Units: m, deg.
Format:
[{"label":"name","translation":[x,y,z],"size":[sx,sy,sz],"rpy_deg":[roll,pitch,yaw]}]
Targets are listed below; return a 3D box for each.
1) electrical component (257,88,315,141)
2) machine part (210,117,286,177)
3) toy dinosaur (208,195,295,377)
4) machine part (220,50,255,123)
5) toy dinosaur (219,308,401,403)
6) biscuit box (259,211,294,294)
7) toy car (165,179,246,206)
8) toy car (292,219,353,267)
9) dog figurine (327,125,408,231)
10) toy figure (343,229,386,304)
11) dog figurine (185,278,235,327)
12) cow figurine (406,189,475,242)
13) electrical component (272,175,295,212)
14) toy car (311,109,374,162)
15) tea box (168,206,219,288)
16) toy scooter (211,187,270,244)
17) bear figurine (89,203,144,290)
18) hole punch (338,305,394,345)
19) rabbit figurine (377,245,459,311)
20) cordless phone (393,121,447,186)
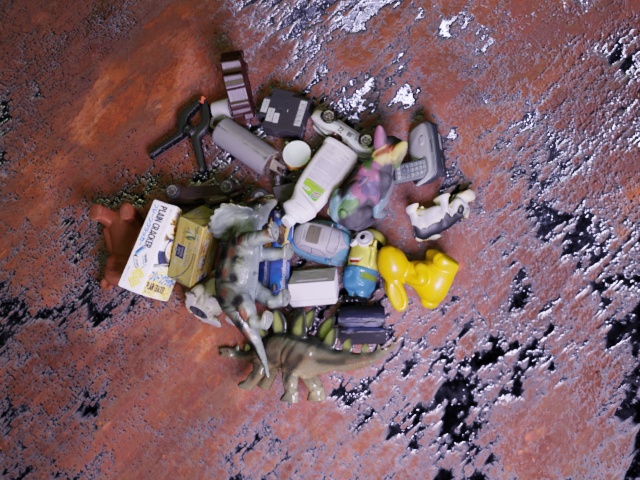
[{"label":"electrical component","translation":[-0.093,-0.323,1.383],"size":[0.134,0.058,0.115],"rpy_deg":[16,78,11]},{"label":"machine part","translation":[-0.188,-0.235,1.365],"size":[0.243,0.079,0.079],"rpy_deg":[34,83,13]},{"label":"toy dinosaur","translation":[-0.165,0.077,1.160],"size":[0.192,0.131,0.404],"rpy_deg":[2,78,30]},{"label":"machine part","translation":[-0.204,-0.385,1.352],"size":[0.056,0.179,0.179],"rpy_deg":[-10,76,0]},{"label":"toy dinosaur","translation":[-0.042,0.248,1.161],"size":[0.472,0.105,0.198],"rpy_deg":[0,83,33]},{"label":"biscuit box","translation":[-0.107,0.037,1.261],"size":[0.063,0.059,0.202],"rpy_deg":[-13,69,47]},{"label":"toy car","translation":[-0.287,-0.113,1.344],"size":[0.202,0.089,0.053],"rpy_deg":[-3,77,5]},{"label":"toy car","translation":[-0.003,-0.004,1.277],"size":[0.162,0.103,0.109],"rpy_deg":[17,79,8]},{"label":"dog figurine","translation":[0.118,-0.145,1.229],"size":[0.109,0.219,0.191],"rpy_deg":[37,41,22]},{"label":"toy figure","translation":[0.101,0.061,1.259],"size":[0.082,0.089,0.180],"rpy_deg":[5,80,25]},{"label":"dog figurine","translation":[-0.225,0.101,1.298],"size":[0.173,0.121,0.190],"rpy_deg":[2,46,31]},{"label":"cow figurine","translation":[0.295,-0.059,1.270],"size":[0.167,0.068,0.098],"rpy_deg":[-18,82,6]},{"label":"electrical component","translation":[-0.084,-0.120,1.338],"size":[0.063,0.021,0.094],"rpy_deg":[-12,101,3]},{"label":"toy car","translation":[0.064,-0.257,1.341],"size":[0.202,0.073,0.056],"rpy_deg":[36,80,13]},{"label":"tea box","translation":[-0.294,0.015,1.271],"size":[0.068,0.098,0.169],"rpy_deg":[24,115,12]},{"label":"toy scooter","translation":[-0.187,-0.039,1.323],"size":[0.184,0.075,0.135],"rpy_deg":[-25,78,-4]},{"label":"bear figurine","translation":[-0.498,0.021,1.320],"size":[0.120,0.131,0.196],"rpy_deg":[2,71,11]},{"label":"hole punch","translation":[0.096,0.183,1.220],"size":[0.142,0.115,0.092],"rpy_deg":[0,69,6]},{"label":"rabbit figurine","translation":[0.204,0.077,1.227],"size":[0.173,0.122,0.162],"rpy_deg":[24,104,-9]},{"label":"cordless phone","translation":[0.209,-0.198,1.315],"size":[0.184,0.088,0.146],"rpy_deg":[-11,76,24]}]
